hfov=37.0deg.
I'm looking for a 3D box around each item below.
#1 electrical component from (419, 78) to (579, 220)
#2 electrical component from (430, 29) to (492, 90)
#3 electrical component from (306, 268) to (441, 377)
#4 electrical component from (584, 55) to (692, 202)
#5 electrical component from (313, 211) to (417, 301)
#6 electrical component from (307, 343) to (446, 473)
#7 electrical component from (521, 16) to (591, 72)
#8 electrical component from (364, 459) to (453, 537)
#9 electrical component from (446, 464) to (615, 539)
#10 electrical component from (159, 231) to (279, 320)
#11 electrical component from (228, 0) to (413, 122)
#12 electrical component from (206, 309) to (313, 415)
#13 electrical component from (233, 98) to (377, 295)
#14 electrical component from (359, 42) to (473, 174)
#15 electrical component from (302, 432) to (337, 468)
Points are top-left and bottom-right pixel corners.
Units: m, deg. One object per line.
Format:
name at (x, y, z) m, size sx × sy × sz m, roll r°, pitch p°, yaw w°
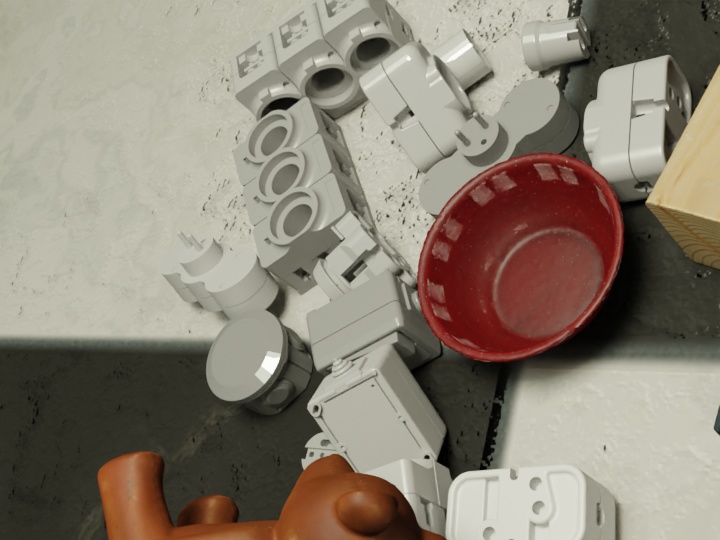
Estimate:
electrical component at (0.099, -0.095, 0.833) m, size 0.138 × 0.074 × 0.052 m, roll -44°, pitch 46°, yaw 9°
electrical component at (0.068, -0.165, 0.921) m, size 0.081 × 0.043 × 0.043 m, roll -34°, pitch 48°, yaw 17°
electrical component at (0.016, 0.049, 0.821) m, size 0.096 × 0.062 × 0.061 m, roll -30°, pitch 50°, yaw 21°
electrical component at (0.199, -0.099, 0.771) m, size 0.059 × 0.054 × 0.095 m, roll -9°, pitch 60°, yaw 35°
electrical component at (0.000, 0.000, 0.862) m, size 0.057 × 0.058 × 0.078 m, roll -44°, pitch 84°, yaw 11°
electrical component at (0.011, 0.099, 0.770) m, size 0.062 × 0.096 × 0.061 m, roll -30°, pitch 9°, yaw 21°
electrical component at (0.158, -0.183, 0.865) m, size 0.046 × 0.040 × 0.040 m, roll -5°, pitch 62°, yaw 29°
electrical component at (0.037, 0.163, 0.718) m, size 0.050 × 0.089 × 0.055 m, roll -25°, pitch 52°, yaw 25°
electrical component at (0.110, 0.159, 0.683) m, size 0.095 × 0.059 × 0.053 m, roll -12°, pitch 58°, yaw 33°
electrical component at (-0.135, -0.006, 0.946) m, size 0.052 × 0.073 × 0.138 m, roll -47°, pitch 33°, yaw -20°
electrical component at (-0.033, -0.188, 0.981) m, size 0.150 × 0.089 × 0.061 m, roll -29°, pitch 50°, yaw 21°
electrical component at (-0.083, 0.077, 0.890) m, size 0.080 × 0.051 × 0.080 m, roll -19°, pitch 54°, yaw 29°
electrical component at (-0.052, -0.069, 0.945) m, size 0.089 × 0.062 × 0.150 m, roll -34°, pitch 48°, yaw 18°
electrical component at (0.052, -0.136, 0.879) m, size 0.059 × 0.095 × 0.053 m, roll -33°, pitch 9°, yaw 19°
electrical component at (-0.016, 0.144, 0.800) m, size 0.040 × 0.046 × 0.040 m, roll -19°, pitch 54°, yaw 29°
